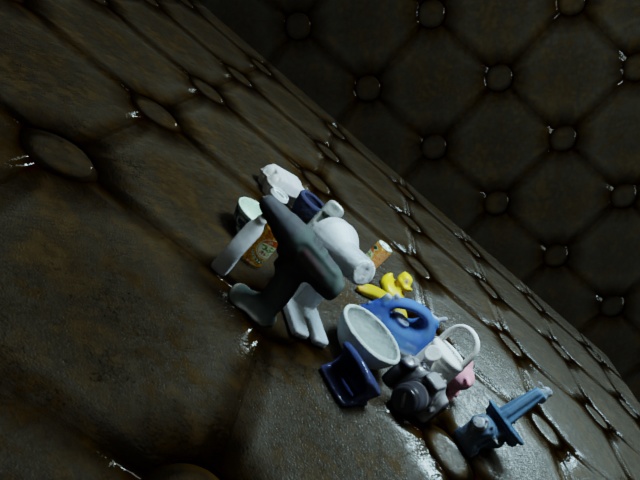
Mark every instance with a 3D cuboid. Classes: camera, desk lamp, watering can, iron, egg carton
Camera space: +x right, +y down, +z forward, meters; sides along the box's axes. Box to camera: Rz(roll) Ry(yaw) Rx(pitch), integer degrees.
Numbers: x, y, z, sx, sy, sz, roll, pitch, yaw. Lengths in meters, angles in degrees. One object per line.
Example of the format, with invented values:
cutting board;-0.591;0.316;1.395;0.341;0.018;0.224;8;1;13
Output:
camera;0.205;0.321;1.247;0.143;0.100;0.137;52;22;25
desk lamp;0.018;0.081;1.216;0.118;0.213;0.202;28;24;-36
watering can;0.295;0.282;1.359;0.101;0.194;0.173;47;20;11
iron;0.195;0.196;1.426;0.259;0.141;0.118;31;22;-29
egg carton;-0.109;-0.159;1.681;0.151;0.069;0.107;25;26;-41

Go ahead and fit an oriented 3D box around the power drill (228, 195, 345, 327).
power drill;-0.076;0.056;1.093;0.230;0.208;0.075;40;20;-9

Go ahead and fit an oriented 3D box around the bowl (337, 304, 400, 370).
bowl;0.094;0.227;1.266;0.168;0.074;0.167;37;20;-16

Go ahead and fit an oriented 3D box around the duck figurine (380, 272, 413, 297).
duck figurine;0.237;0.131;1.722;0.078;0.086;0.104;21;29;-47

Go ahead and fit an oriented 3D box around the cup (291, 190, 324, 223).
cup;-0.035;-0.069;1.601;0.117;0.095;0.092;46;20;9

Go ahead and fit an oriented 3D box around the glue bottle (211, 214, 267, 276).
glue bottle;-0.146;-0.005;1.138;0.037;0.173;0.078;41;19;-3

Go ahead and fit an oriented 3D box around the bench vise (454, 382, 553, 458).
bench vise;0.430;0.415;1.306;0.121;0.219;0.208;50;21;20

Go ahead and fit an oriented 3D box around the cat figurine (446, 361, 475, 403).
cat figurine;0.354;0.349;1.450;0.067;0.117;0.128;48;20;16

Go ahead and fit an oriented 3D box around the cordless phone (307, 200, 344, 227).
cordless phone;0.013;0.005;1.405;0.148;0.185;0.094;40;20;-7

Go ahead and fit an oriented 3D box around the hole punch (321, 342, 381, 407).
hole punch;0.072;0.262;1.127;0.101;0.091;0.108;17;32;-51
